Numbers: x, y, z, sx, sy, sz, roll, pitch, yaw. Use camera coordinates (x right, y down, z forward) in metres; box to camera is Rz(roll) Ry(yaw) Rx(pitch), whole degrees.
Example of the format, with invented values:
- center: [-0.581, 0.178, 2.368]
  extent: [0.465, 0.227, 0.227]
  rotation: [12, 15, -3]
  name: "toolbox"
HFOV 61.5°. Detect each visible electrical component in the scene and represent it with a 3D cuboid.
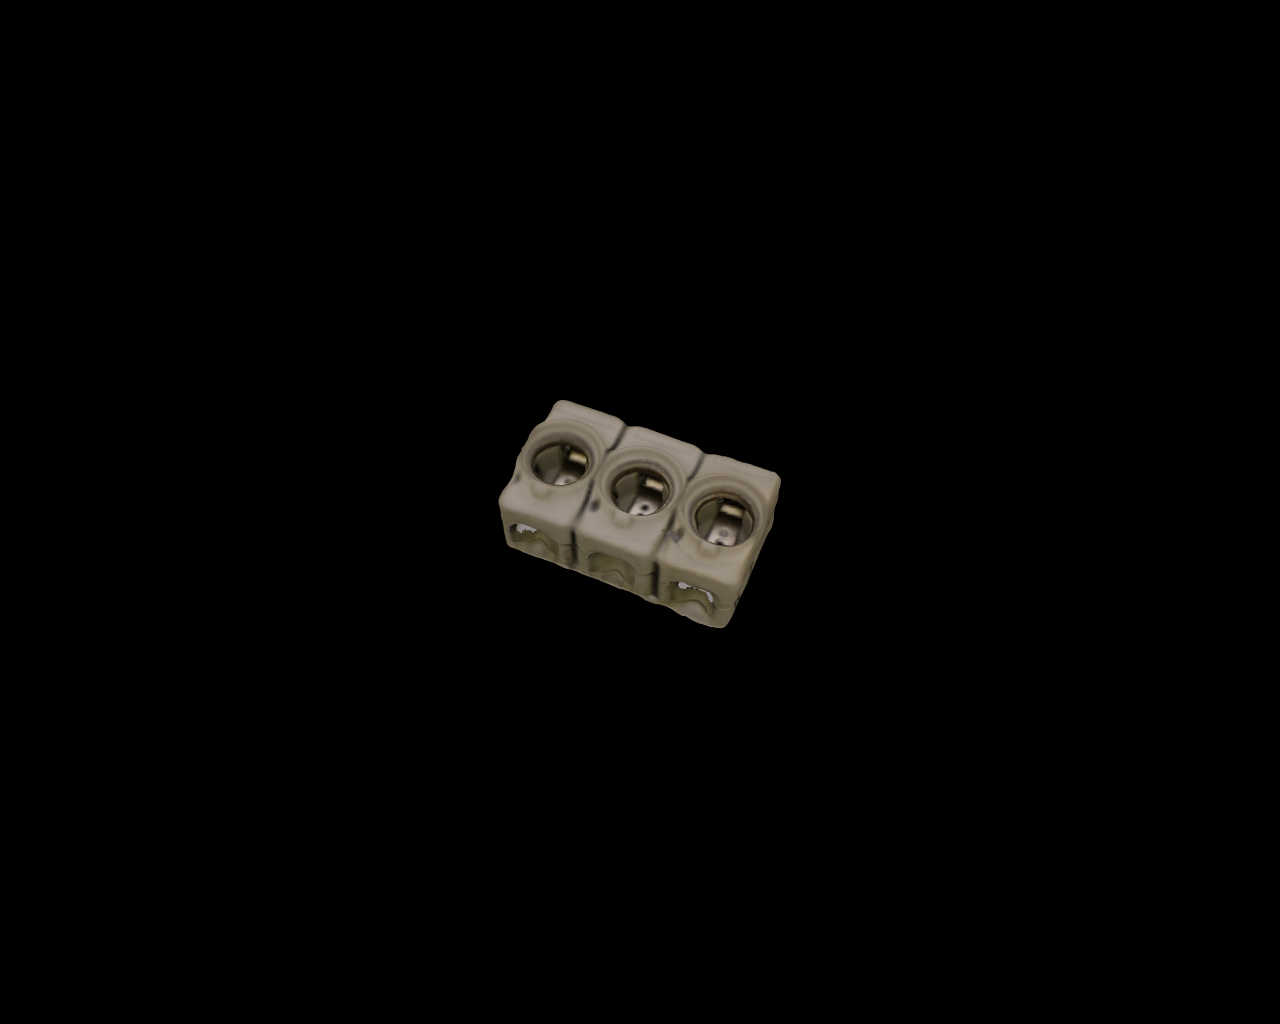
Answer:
- center: [0.001, -0.003, 0.650]
  extent: [0.150, 0.090, 0.061]
  rotation: [20, -31, 13]
  name: "electrical component"
